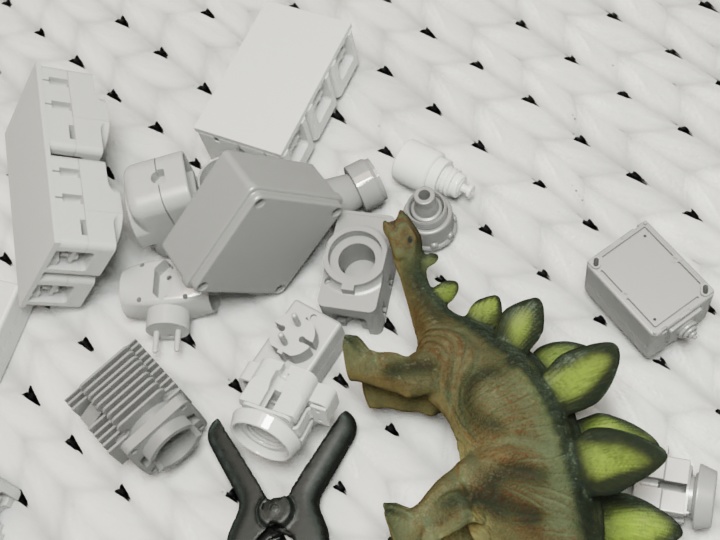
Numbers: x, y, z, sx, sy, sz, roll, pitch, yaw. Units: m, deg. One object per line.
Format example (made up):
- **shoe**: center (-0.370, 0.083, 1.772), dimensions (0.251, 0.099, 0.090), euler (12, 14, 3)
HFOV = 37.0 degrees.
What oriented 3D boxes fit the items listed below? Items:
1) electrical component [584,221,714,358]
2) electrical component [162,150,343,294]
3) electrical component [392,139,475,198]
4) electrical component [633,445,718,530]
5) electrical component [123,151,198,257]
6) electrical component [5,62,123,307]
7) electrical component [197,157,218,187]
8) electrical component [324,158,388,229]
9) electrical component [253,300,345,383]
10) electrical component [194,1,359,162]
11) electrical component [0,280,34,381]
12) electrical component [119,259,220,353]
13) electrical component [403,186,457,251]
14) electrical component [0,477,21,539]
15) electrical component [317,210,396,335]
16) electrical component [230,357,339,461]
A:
- **electrical component**: center (0.231, 0.022, 0.850), dimensions (0.062, 0.061, 0.096), euler (-34, 64, -8)
- **electrical component**: center (-0.087, -0.037, 0.882), dimensions (0.108, 0.109, 0.056), euler (-52, 58, 25)
- **electrical component**: center (0.064, -0.084, 0.941), dimensions (0.078, 0.040, 0.040), euler (28, 71, 21)
- **electrical component**: center (0.231, 0.163, 0.789), dimensions (0.055, 0.048, 0.066), euler (7, 65, 20)
- **electrical component**: center (-0.167, -0.054, 0.932), dimensions (0.059, 0.095, 0.053), euler (-16, 63, 1)
- **electrical component**: center (-0.261, -0.072, 0.942), dimensions (0.060, 0.105, 0.186), euler (5, 57, -32)
- **electrical component**: center (-0.094, -0.068, 0.937), dimensions (0.079, 0.077, 0.044), euler (-23, 62, -3)
- **electrical component**: center (-0.009, -0.068, 0.942), dimensions (0.055, 0.045, 0.045), euler (-27, 63, -5)
- **electrical component**: center (-0.051, 0.059, 0.868), dimensions (0.047, 0.076, 0.065), euler (27, 71, 20)
- **electrical component**: center (-0.073, -0.161, 0.989), dimensions (0.089, 0.061, 0.150), euler (19, 68, 17)
- **electrical component**: center (-0.328, 0.043, 0.920), dimensions (0.047, 0.075, 0.083), euler (11, 66, 13)
- **electrical component**: center (-0.163, 0.034, 0.917), dimensions (0.077, 0.043, 0.079), euler (-4, 63, 7)
- **electrical component**: center (0.057, -0.048, 0.912), dimensions (0.048, 0.062, 0.048), euler (-4, 63, 7)
- **electrical component**: center (-0.331, 0.182, 0.863), dimensions (0.089, 0.055, 0.050), euler (10, 66, 14)
- **electrical component**: center (0.000, 0.000, 0.901), dimensions (0.050, 0.055, 0.089), euler (7, 65, 13)
- **electrical component**: center (-0.063, 0.109, 0.825), dimensions (0.078, 0.058, 0.057), euler (16, 55, 20)
